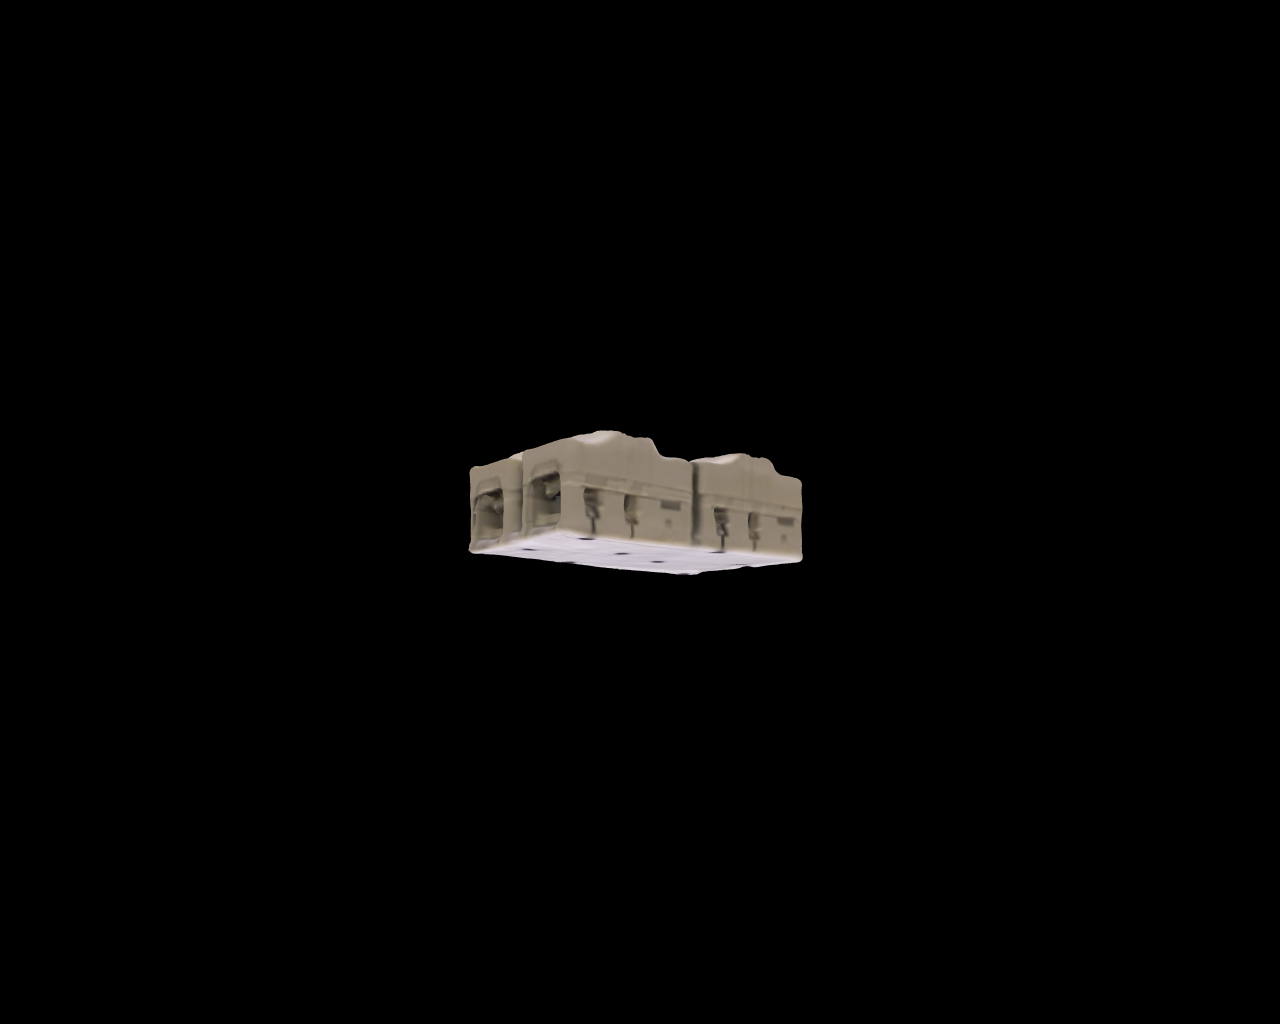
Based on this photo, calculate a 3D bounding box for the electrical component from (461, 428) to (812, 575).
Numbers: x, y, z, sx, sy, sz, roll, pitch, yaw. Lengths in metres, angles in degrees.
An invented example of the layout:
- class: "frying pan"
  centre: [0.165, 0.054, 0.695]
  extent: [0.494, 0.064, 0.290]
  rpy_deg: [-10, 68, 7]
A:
- class: "electrical component"
  centre: [0.001, -0.003, 0.650]
  extent: [0.186, 0.060, 0.105]
  rpy_deg: [8, -12, -39]
